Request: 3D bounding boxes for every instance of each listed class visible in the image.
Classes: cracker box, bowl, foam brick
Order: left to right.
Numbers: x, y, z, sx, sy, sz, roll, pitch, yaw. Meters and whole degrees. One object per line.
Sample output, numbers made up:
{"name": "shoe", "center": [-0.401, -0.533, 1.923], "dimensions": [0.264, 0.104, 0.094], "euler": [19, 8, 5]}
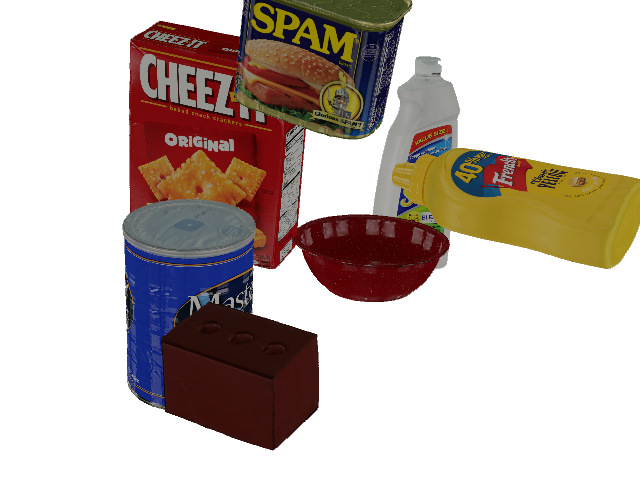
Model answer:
{"name": "cracker box", "center": [-0.102, -0.090, 1.046], "dimensions": [0.164, 0.214, 0.072], "euler": [14, 31, 15]}
{"name": "foam brick", "center": [-0.046, 0.077, 0.619], "dimensions": [0.078, 0.051, 0.052], "euler": [14, 28, 24]}
{"name": "bowl", "center": [0.052, 0.022, 1.105], "dimensions": [0.162, 0.055, 0.162], "euler": [2, 19, -1]}

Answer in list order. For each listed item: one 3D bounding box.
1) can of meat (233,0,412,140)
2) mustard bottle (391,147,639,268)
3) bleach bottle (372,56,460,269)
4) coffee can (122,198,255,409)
{"name": "can of meat", "center": [-0.002, -0.118, 0.661], "dimensions": [0.102, 0.084, 0.057], "euler": [22, 38, 15]}
{"name": "mustard bottle", "center": [0.144, -0.033, 0.825], "dimensions": [0.192, 0.058, 0.096], "euler": [14, 34, 27]}
{"name": "bleach bottle", "center": [0.111, -0.091, 1.267], "dimensions": [0.102, 0.251, 0.068], "euler": [-3, 19, -18]}
{"name": "coffee can", "center": [-0.104, 0.050, 0.852], "dimensions": [0.103, 0.140, 0.103], "euler": [2, 24, -1]}
